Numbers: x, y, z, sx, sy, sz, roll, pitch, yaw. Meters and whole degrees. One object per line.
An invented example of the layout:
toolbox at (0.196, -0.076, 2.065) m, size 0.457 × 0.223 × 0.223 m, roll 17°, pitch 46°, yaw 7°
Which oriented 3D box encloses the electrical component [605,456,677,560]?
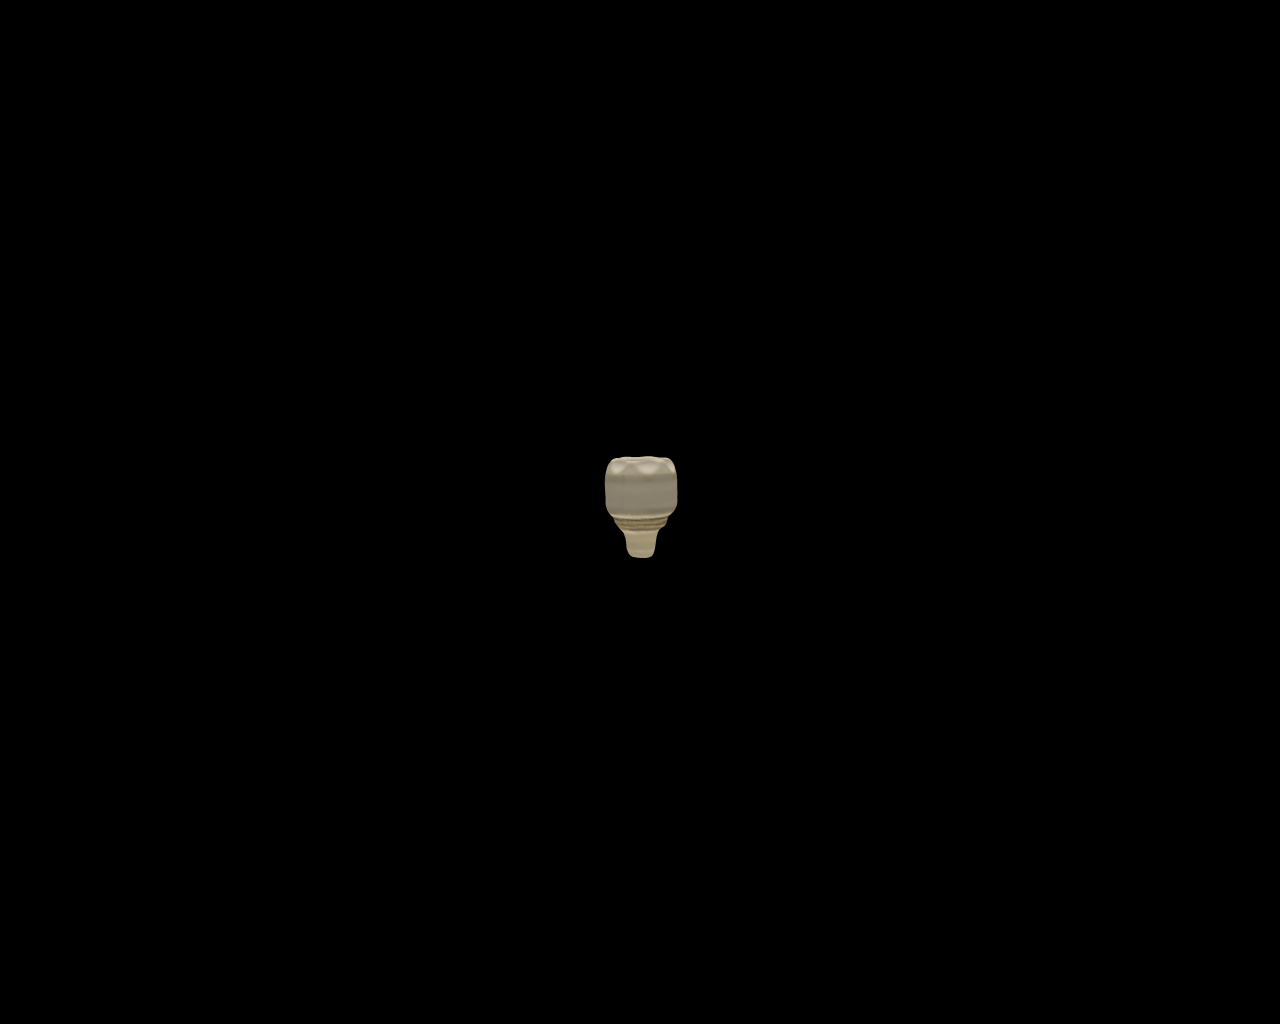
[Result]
electrical component at (0.001, -0.003, 0.650) m, size 0.043 × 0.062 × 0.043 m, roll 0°, pitch 7°, yaw 0°
